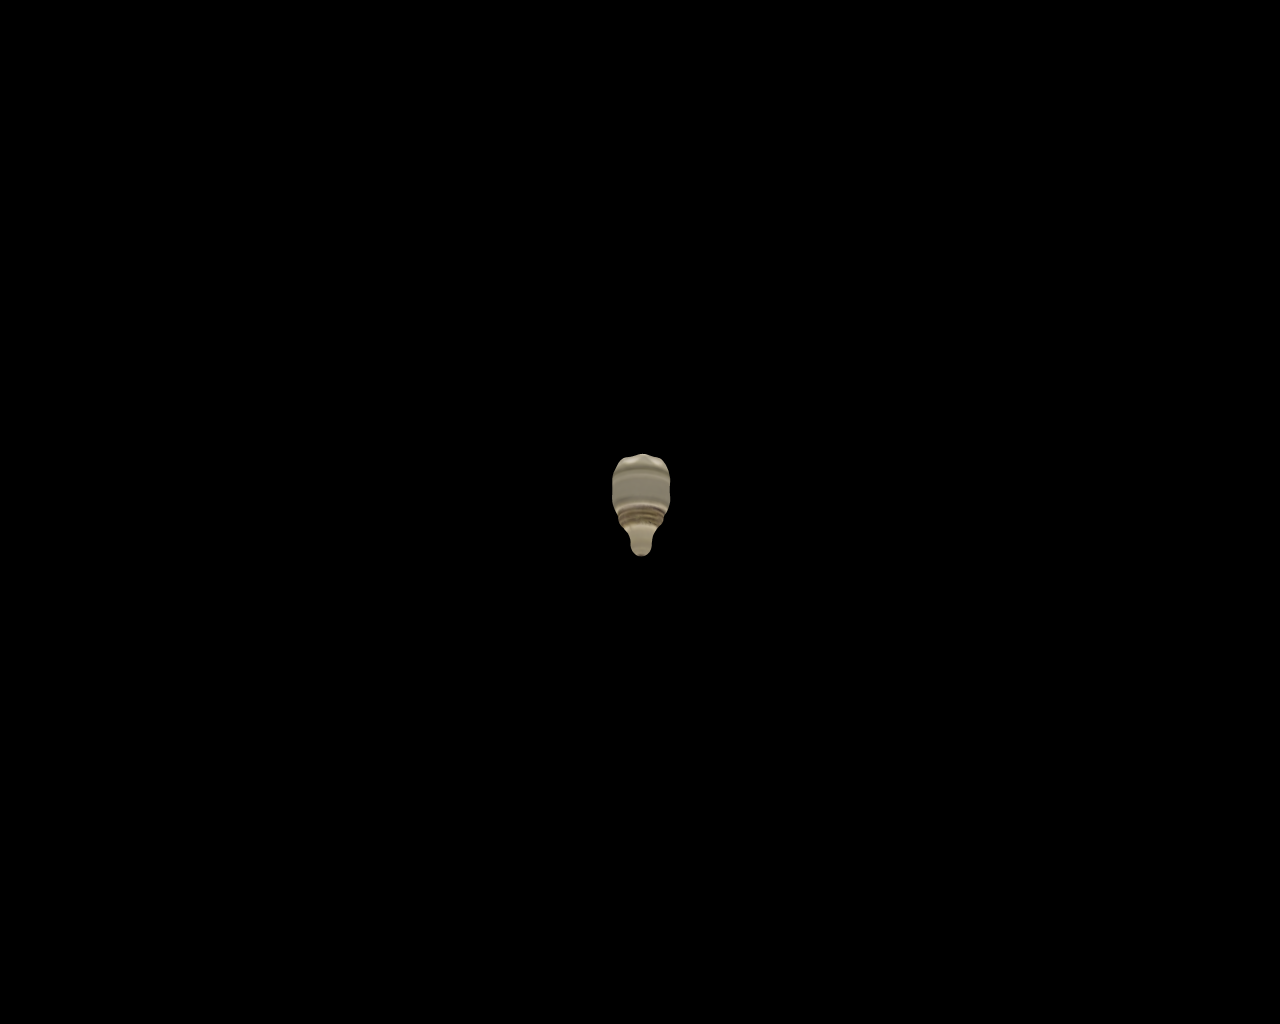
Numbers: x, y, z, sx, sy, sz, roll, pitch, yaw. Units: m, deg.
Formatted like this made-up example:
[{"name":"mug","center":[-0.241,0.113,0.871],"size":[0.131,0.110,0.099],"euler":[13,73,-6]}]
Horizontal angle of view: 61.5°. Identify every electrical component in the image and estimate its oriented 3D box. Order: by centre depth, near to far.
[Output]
[{"name":"electrical component","center":[0.001,-0.003,0.650],"size":[0.035,0.061,0.035],"euler":[0,-18,0]}]
